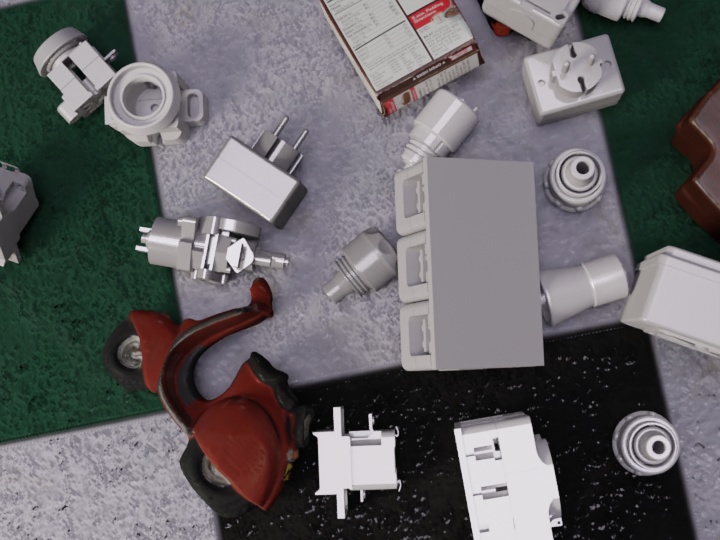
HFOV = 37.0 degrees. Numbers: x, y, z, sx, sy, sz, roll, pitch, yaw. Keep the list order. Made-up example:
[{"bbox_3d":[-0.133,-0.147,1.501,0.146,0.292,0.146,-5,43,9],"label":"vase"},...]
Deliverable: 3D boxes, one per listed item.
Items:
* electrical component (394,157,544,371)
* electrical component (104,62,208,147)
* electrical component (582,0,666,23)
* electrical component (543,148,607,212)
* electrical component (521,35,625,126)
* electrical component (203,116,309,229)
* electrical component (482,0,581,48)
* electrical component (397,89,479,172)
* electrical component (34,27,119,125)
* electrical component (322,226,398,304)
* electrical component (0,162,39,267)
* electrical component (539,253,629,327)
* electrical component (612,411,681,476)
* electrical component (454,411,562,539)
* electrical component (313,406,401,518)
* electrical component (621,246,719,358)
[{"bbox_3d":[0.078,-0.002,0.792,0.089,0.062,0.150,0,84,-23],"label":"electrical component"},{"bbox_3d":[-0.164,-0.129,0.840,0.078,0.057,0.058,-3,84,5],"label":"electrical component"},{"bbox_3d":[0.204,-0.207,0.826,0.061,0.035,0.035,24,87,5],"label":"electrical component"},{"bbox_3d":[0.163,-0.070,0.802,0.048,0.062,0.048,0,84,5],"label":"electrical component"},{"bbox_3d":[0.160,-0.146,0.802,0.066,0.076,0.047,-16,83,4],"label":"electrical component"},{"bbox_3d":[-0.070,-0.082,0.832,0.066,0.047,0.076,34,89,7],"label":"electrical component"},{"bbox_3d":[0.140,-0.221,0.791,0.062,0.061,0.096,30,84,3],"label":"electrical component"},{"bbox_3d":[0.057,-0.102,0.825,0.040,0.040,0.078,38,89,8],"label":"electrical component"},{"bbox_3d":[-0.225,-0.158,0.855,0.066,0.048,0.055,-42,90,0],"label":"electrical component"},{"bbox_3d":[0.000,0.000,0.819,0.062,0.043,0.043,-39,82,2],"label":"electrical component"},{"bbox_3d":[-0.284,-0.046,0.835,0.042,0.081,0.063,19,58,6],"label":"electrical component"},{"bbox_3d":[0.167,0.012,0.805,0.065,0.044,0.044,-17,83,-1],"label":"electrical component"},{"bbox_3d":[0.210,0.127,0.778,0.048,0.062,0.048,0,84,5],"label":"electrical component"},{"bbox_3d":[0.113,0.197,0.758,0.060,0.105,0.186,-10,84,4],"label":"electrical component"},{"bbox_3d":[-0.002,0.142,0.806,0.064,0.042,0.081,-2,85,3],"label":"electrical component"},{"bbox_3d":[0.250,0.029,0.761,0.109,0.109,0.056,19,89,7],"label":"electrical component"}]
